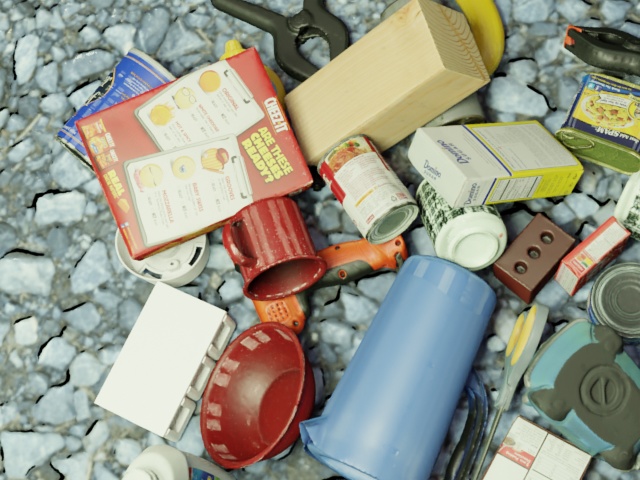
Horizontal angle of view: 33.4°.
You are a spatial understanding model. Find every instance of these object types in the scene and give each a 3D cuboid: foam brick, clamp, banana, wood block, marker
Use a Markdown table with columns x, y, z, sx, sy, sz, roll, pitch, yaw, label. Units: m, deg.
| x | y | z | sx | sy | sz | roll | pitch | yaw | label |
| --- | --- | --- | --- | --- | --- | --- | --- | --- | --- |
| 0.232 | 0.020 | 1.162 | 0.053 | 0.051 | 0.078 | 39 | 82 | 18 | foam brick |
| 0.354 | -0.202 | 1.196 | 0.172 | 0.120 | 0.039 | 15 | 119 | 17 | clamp |
| 0.175 | -0.272 | 1.272 | 0.069 | 0.037 | 0.198 | -17 | 71 | 3 | banana |
| 0.070 | -0.165 | 1.174 | 0.206 | 0.090 | 0.091 | -32 | 66 | 36 | wood block |
| -0.004 | -0.115 | 1.261 | 0.020 | 0.020 | 0.121 | -3 | 72 | 8 | marker |
| -0.034 | -0.260 | 1.302 | 0.164 | 0.036 | 0.210 | -22 | 70 | 2 | clamp |

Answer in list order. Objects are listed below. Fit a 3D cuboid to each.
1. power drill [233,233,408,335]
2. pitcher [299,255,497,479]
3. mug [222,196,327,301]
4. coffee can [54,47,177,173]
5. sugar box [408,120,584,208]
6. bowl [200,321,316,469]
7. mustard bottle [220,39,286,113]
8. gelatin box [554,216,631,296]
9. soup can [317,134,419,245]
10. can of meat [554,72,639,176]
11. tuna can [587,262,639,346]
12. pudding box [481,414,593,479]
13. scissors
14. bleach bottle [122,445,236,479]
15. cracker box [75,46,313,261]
| x | y | z | sx | sy | sz | roll | pitch | yaw | label |
| --- | --- | --- | --- | --- | --- | --- | --- | --- | --- |
| -0.008 | 0.001 | 1.206 | 0.187 | 0.057 | 0.184 | -25 | 70 | 3 | power drill |
| 0.099 | 0.148 | 1.113 | 0.145 | 0.149 | 0.242 | 18 | 72 | 30 | pitcher |
| -0.057 | 0.007 | 1.125 | 0.093 | 0.117 | 0.081 | -39 | 59 | 34 | mug |
| -0.229 | -0.141 | 1.261 | 0.103 | 0.103 | 0.140 | 37 | 82 | 18 | coffee can |
| 0.189 | -0.083 | 1.144 | 0.175 | 0.048 | 0.093 | -9 | 45 | -32 | sugar box |
| -0.056 | 0.171 | 1.136 | 0.162 | 0.055 | 0.162 | -29 | 47 | 36 | bowl |
| -0.085 | -0.152 | 1.265 | 0.096 | 0.058 | 0.191 | -16 | 71 | 4 | mustard bottle |
| 0.289 | 0.019 | 1.133 | 0.073 | 0.089 | 0.030 | -40 | 73 | -5 | gelatin box |
| 0.052 | -0.054 | 1.146 | 0.068 | 0.068 | 0.102 | -33 | 67 | -2 | soup can |
| 0.325 | -0.132 | 1.193 | 0.102 | 0.057 | 0.084 | 22 | 75 | 15 | can of meat |
| 0.330 | 0.068 | 1.140 | 0.086 | 0.033 | 0.086 | -3 | 72 | 8 | tuna can |
| 0.217 | 0.250 | 1.099 | 0.090 | 0.039 | 0.113 | 28 | 81 | 16 | pudding box |
| 0.195 | 0.157 | 1.127 | 0.016 | 0.096 | 0.202 | 21 | 100 | 0 | scissors |
| -0.143 | 0.258 | 1.041 | 0.068 | 0.250 | 0.102 | 8 | 74 | 11 | bleach bottle |
| -0.136 | -0.092 | 1.172 | 0.213 | 0.072 | 0.164 | -23 | 88 | -3 | cracker box |
